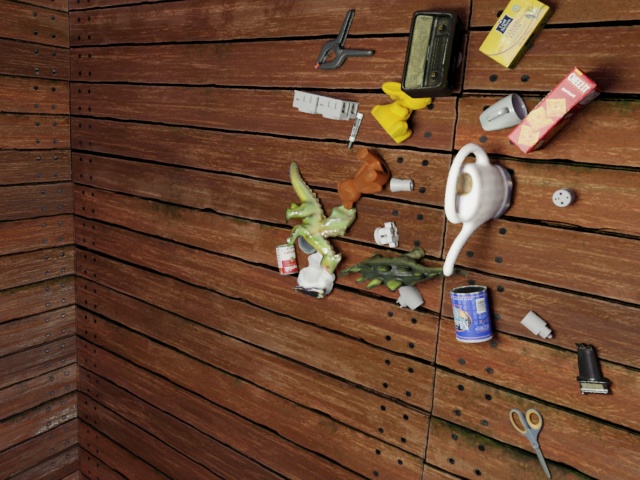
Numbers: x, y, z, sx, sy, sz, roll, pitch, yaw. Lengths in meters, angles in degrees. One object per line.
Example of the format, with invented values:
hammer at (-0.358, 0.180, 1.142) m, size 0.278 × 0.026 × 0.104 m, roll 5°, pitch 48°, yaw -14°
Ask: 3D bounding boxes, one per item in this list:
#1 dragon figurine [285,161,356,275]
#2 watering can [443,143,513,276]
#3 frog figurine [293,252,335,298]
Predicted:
dragon figurine at (0.005, -0.087, 1.735) m, size 0.242 × 0.121 × 0.415 m, roll -4°, pitch 75°, yaw 13°
watering can at (0.409, -0.084, 1.377) m, size 0.104 × 0.225 × 0.344 m, roll 17°, pitch 108°, yaw 51°
frog figurine at (-0.009, 0.113, 1.784) m, size 0.137 × 0.121 × 0.162 m, roll -8°, pitch 57°, yaw 44°
